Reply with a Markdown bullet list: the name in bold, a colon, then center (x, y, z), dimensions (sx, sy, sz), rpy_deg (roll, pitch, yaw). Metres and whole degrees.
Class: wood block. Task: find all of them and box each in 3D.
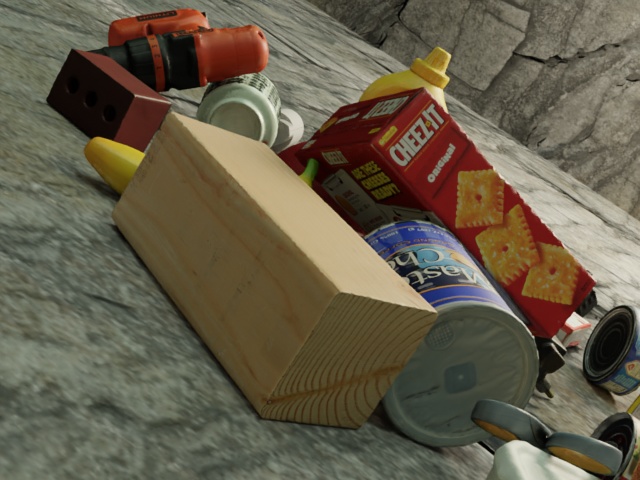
- **wood block**: center (-0.036, 0.015, 0.669), dimensions (0.090, 0.090, 0.206), rpy_deg (16, 22, -45)

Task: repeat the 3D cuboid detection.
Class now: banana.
- **banana**: center (-0.081, -0.035, 0.804), dimensions (0.197, 0.037, 0.070), rpy_deg (4, 52, -34)

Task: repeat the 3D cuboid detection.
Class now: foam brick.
- **foam brick**: center (-0.174, -0.113, 0.878), dimensions (0.078, 0.053, 0.051), rpy_deg (36, 15, 21)

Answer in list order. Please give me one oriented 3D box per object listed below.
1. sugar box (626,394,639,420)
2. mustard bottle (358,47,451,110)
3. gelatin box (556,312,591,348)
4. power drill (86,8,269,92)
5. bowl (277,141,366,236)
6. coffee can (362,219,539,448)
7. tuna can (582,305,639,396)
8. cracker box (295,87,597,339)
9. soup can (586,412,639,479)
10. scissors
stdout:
- **sugar box**: center (0.352, 0.205, 0.924), dimensions (0.093, 0.048, 0.176), rpy_deg (18, 23, -44)
- **mustard bottle**: center (0.077, -0.113, 1.106), dimensions (0.096, 0.192, 0.058), rpy_deg (28, 15, -14)
- **gelatin box**: center (0.239, 0.082, 1.123), dimensions (0.073, 0.030, 0.089), rpy_deg (37, 15, 22)
- **power drill**: center (-0.158, -0.181, 1.036), dimensions (0.184, 0.057, 0.188), rpy_deg (-9, 21, -15)
- **bowl**: center (0.021, -0.047, 0.999), dimensions (0.162, 0.055, 0.162), rpy_deg (33, 4, -3)
- **coffee can**: center (0.075, 0.059, 0.723), dimensions (0.102, 0.103, 0.140), rpy_deg (26, 15, -20)
- **tuna can**: center (0.295, 0.107, 1.045), dimensions (0.033, 0.086, 0.086), rpy_deg (27, 16, -11)
- **cracker box**: center (0.098, -0.020, 0.866), dimensions (0.213, 0.072, 0.164), rpy_deg (47, -15, -16)
- **soup can**: center (0.241, 0.175, 0.751), dimensions (0.102, 0.068, 0.068), rpy_deg (30, 15, -7)
- **scissors**: center (0.160, 0.138, 0.668), dimensions (0.096, 0.016, 0.201), rpy_deg (13, -15, 39)
